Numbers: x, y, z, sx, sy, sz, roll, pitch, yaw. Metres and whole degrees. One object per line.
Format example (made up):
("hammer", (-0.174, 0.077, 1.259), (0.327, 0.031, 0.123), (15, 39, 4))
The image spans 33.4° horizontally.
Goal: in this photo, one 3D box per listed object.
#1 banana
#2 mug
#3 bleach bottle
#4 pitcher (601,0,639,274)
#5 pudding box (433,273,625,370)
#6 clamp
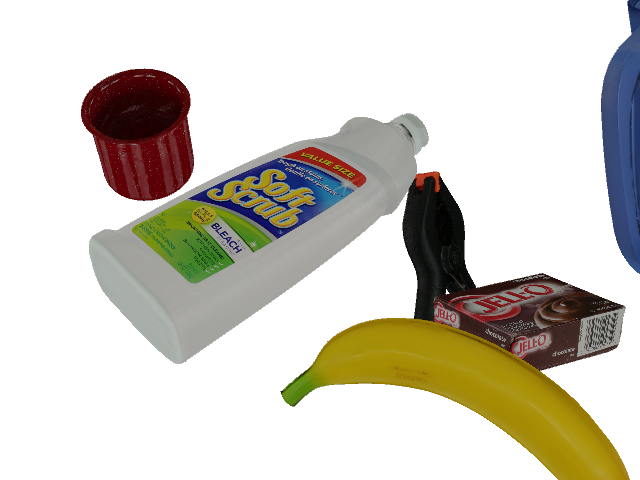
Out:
("banana", (0.081, 0.086, 0.571), (0.198, 0.070, 0.037), (19, 10, 12))
("mug", (-0.159, -0.098, 0.939), (0.093, 0.117, 0.081), (-16, -38, -10))
("bleach bottle", (-0.028, -0.022, 0.741), (0.250, 0.068, 0.103), (-35, 59, -25))
("pitcher", (0.240, -0.027, 0.611), (0.149, 0.243, 0.145), (-2, 22, 15))
("pudding box", (0.154, 0.061, 0.797), (0.113, 0.039, 0.090), (-8, 20, -31))
("clamp", (0.106, 0.026, 0.985), (0.039, 0.171, 0.120), (-11, 13, 34))
